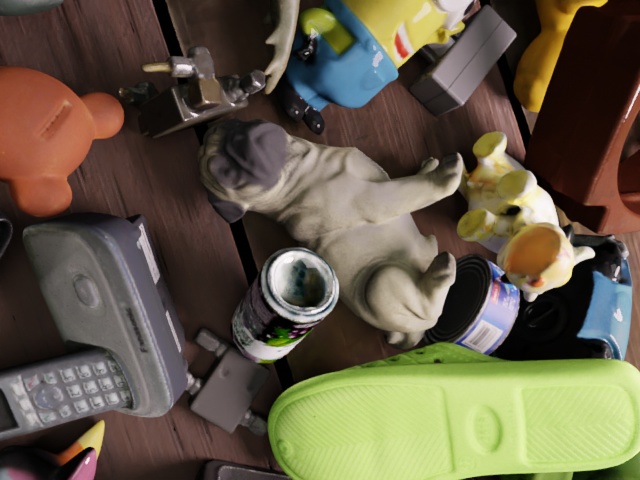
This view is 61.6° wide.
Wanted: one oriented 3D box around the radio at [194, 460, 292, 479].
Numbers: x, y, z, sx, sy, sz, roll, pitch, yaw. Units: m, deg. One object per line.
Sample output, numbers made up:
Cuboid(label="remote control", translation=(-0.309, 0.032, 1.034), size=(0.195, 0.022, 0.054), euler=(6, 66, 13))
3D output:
Cuboid(label="radio", translation=(-0.026, 0.223, 0.338), size=(0.131, 0.229, 0.073), euler=(17, 85, -9))

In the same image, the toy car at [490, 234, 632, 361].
Cuboid(label="toy car", translation=(0.219, 0.078, 0.474), size=(0.102, 0.109, 0.161), euler=(38, 68, -35))

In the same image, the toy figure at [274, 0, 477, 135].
Cuboid(label="toy figure", translation=(0.039, -0.165, 0.409), size=(0.180, 0.082, 0.089), euler=(-38, 91, 14))

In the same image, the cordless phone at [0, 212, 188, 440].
Cuboid(label="cordless phone", translation=(-0.193, 0.064, 0.363), size=(0.184, 0.089, 0.146), euler=(-15, 111, -6))

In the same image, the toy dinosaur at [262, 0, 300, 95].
Cuboid(label="toy dinosaur", translation=(-0.094, -0.339, 0.345), size=(0.199, 0.105, 0.471), euler=(-24, 93, 29))

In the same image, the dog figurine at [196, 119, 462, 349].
Cuboid(label="dog figurine", translation=(-0.001, -0.003, 0.420), size=(0.191, 0.121, 0.172), euler=(3, 85, -1))

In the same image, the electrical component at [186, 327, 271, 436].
Cuboid(label="electrical component", translation=(-0.071, 0.115, 0.430), size=(0.094, 0.021, 0.063), euler=(37, 81, -11))

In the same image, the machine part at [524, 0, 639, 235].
Cuboid(label="machine part", translation=(0.284, -0.112, 0.443), size=(0.201, 0.087, 0.200), euler=(-8, 126, -23))

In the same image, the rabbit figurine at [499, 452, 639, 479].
Cuboid(label="rabbit figurine", translation=(0.221, 0.221, 0.455), size=(0.170, 0.121, 0.159), euler=(-38, 98, -11))

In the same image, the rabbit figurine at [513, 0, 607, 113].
Cuboid(label="rabbit figurine", translation=(0.222, -0.200, 0.476), size=(0.162, 0.122, 0.173), euler=(0, 104, -24))

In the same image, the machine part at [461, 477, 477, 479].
Cuboid(label="machine part", translation=(0.097, 0.200, 0.464), size=(0.139, 0.039, 0.084), euler=(45, 75, -4))

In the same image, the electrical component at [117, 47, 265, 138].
Cuboid(label="electrical component", translation=(-0.098, -0.105, 0.388), size=(0.078, 0.102, 0.045), euler=(-29, 105, -35))

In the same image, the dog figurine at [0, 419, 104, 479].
Cuboid(label="dog figurine", translation=(-0.177, 0.242, 0.362), size=(0.191, 0.108, 0.219), euler=(25, 81, -13))

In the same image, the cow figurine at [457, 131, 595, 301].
Cuboid(label="cow figurine", translation=(0.158, -0.008, 0.423), size=(0.068, 0.167, 0.098), euler=(-38, 122, 23))

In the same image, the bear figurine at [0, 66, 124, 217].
Cuboid(label="bear figurine", translation=(-0.246, -0.100, 0.351), size=(0.195, 0.132, 0.120), euler=(38, 60, -37))

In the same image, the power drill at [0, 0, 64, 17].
Cuboid(label="power drill", translation=(-0.182, -0.261, 0.312), size=(0.207, 0.086, 0.231), euler=(-2, 116, 18))

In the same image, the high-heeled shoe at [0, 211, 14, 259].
Cuboid(label="high-heeled shoe", translation=(-0.272, 0.086, 0.325), size=(0.145, 0.086, 0.248), euler=(-2, 71, 12))
